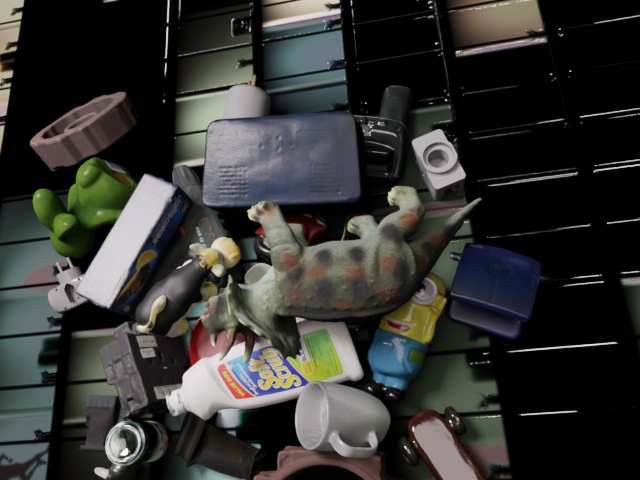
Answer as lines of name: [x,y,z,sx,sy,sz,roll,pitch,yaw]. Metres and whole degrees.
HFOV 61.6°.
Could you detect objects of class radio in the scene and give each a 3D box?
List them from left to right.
radio: [-0.050,-0.107,0.768,0.230,0.073,0.131,-1,86,11]

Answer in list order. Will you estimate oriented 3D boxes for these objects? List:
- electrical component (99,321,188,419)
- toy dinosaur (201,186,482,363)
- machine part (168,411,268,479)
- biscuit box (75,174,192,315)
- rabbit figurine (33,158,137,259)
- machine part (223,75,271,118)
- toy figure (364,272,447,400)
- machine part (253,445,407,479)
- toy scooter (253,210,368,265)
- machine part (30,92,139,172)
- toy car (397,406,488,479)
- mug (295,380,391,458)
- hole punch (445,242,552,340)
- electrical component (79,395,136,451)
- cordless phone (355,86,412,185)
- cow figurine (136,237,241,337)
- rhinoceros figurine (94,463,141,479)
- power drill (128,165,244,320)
electrical component: [-0.245,0.180,0.766,0.058,0.114,0.134,-31,67,15]
toy dinosaur: [0.036,0.043,0.677,0.405,0.131,0.192,-10,68,-1]
machine part: [-0.140,0.290,0.753,0.139,0.039,0.084,21,71,19]
biscuit box: [-0.267,0.005,0.784,0.063,0.059,0.202,23,76,15]
rabbit figurine: [-0.371,-0.036,0.863,0.121,0.159,0.170,39,98,11]
machine part: [-0.128,-0.163,0.882,0.079,0.079,0.243,3,71,12]
toy figure: [0.115,0.125,0.736,0.082,0.089,0.180,17,84,7]
machine part: [0.012,0.367,0.670,0.202,0.087,0.201,0,71,10]
toy scooter: [-0.002,-0.002,0.805,0.184,0.075,0.135,26,77,15]
machine part: [-0.396,-0.186,0.913,0.179,0.056,0.179,-19,33,13]
toy car: [0.182,0.308,0.674,0.089,0.053,0.202,-31,64,-11]
mug: [0.038,0.226,0.669,0.110,0.107,0.080,31,106,60]
hole punch: [0.237,0.061,0.731,0.142,0.092,0.116,15,71,19]
electrical component: [-0.301,0.243,0.780,0.048,0.074,0.119,-2,75,10]
cordless phone: [0.074,-0.183,0.860,0.147,0.088,0.184,8,62,14]
cow figurine: [-0.183,0.059,0.740,0.068,0.098,0.167,41,89,8]
rhinoceros figurine: [-0.293,0.396,0.733,0.112,0.073,0.190,14,76,27]
power drill: [-0.239,0.015,0.850,0.207,0.086,0.232,-33,71,-9]
